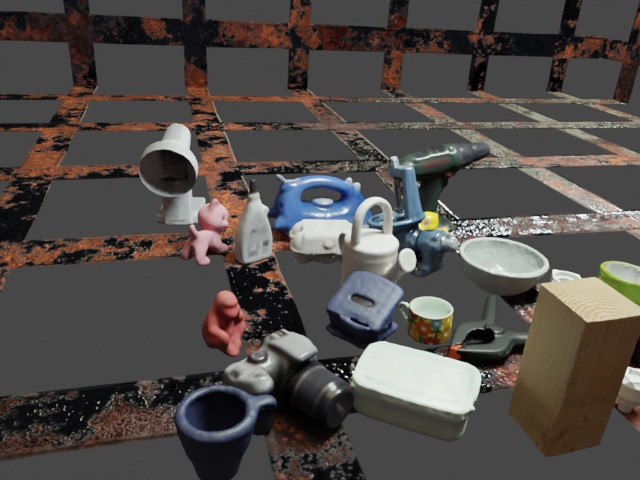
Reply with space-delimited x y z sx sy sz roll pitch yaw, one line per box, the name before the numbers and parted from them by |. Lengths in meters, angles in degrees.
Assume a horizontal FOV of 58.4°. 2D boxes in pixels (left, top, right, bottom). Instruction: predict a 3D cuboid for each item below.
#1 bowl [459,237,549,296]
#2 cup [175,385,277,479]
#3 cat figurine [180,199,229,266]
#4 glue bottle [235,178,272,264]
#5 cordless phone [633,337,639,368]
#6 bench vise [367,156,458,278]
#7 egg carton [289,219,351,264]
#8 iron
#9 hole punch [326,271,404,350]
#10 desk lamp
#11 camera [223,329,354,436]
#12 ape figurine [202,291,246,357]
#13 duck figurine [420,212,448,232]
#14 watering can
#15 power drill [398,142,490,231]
bowl | 0.348 0.061 1.109 0.167 0.075 0.167 3 25 -1
cup | -0.107 0.228 0.663 0.118 0.095 0.091 -10 28 -27
cat figurine | -0.229 -0.027 1.163 0.067 0.118 0.128 13 27 19
glue bottle | -0.131 -0.040 1.139 0.078 0.173 0.037 -16 31 -35
cordless phone | 0.565 0.112 0.900 0.147 0.185 0.094 2 25 -3
bench vise | 0.190 -0.050 1.152 0.206 0.220 0.122 15 27 22
egg carton | 0.011 0.004 1.188 0.150 0.069 0.107 1 25 -7
iron | 0.011 -0.086 1.295 0.259 0.141 0.118 -5 26 -18
hole punch | 0.074 0.114 0.937 0.108 0.091 0.101 20 29 31
desk lamp | -0.324 -0.141 1.279 0.118 0.214 0.203 1 25 -5
camera | -0.034 0.189 0.749 0.136 0.101 0.143 24 32 37
ape figurine | -0.146 0.123 0.886 0.075 0.092 0.078 21 30 32
duck figurine | 0.239 -0.020 1.253 0.105 0.086 0.077 -9 28 -25
watering can | 0.097 0.018 1.023 0.172 0.194 0.101 16 28 25
power drill | 0.279 -0.126 1.340 0.230 0.208 0.075 -4 26 -17
